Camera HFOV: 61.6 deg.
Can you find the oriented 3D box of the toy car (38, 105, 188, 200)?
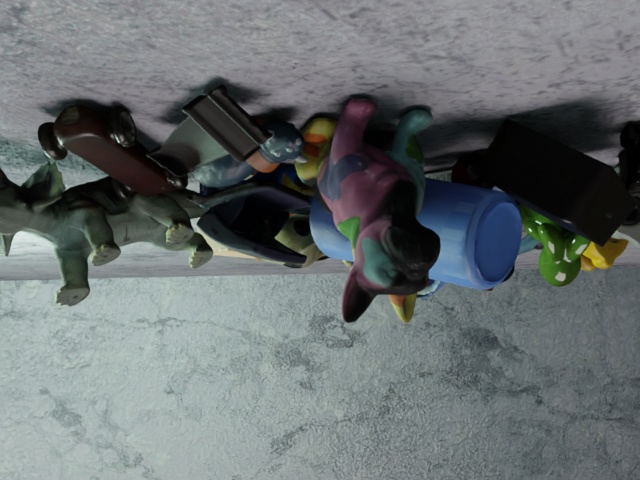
[{"bbox_3d":[-0.219,-0.094,0.598,0.089,0.053,0.202,-13,167,7],"label":"toy car"}]

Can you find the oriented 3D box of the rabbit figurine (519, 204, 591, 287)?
[{"bbox_3d":[0.414,-0.007,0.912,0.121,0.170,0.159,-3,173,12],"label":"rabbit figurine"}]

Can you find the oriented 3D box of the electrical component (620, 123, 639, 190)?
[{"bbox_3d":[0.407,-0.099,0.599,0.119,0.075,0.047,-7,171,17],"label":"electrical component"}]

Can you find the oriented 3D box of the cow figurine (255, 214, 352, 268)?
[{"bbox_3d":[-0.002,-0.003,0.836,0.127,0.085,0.195,17,-166,23],"label":"cow figurine"}]

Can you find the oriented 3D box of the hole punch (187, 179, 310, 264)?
[{"bbox_3d":[-0.083,-0.014,0.674,0.116,0.092,0.142,-8,170,31],"label":"hole punch"}]

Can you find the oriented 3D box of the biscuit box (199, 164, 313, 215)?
[{"bbox_3d":[-0.064,-0.072,0.756,0.203,0.059,0.063,2,172,-25],"label":"biscuit box"}]

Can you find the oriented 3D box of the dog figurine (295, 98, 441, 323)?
[{"bbox_3d":[0.045,-0.024,0.554,0.108,0.219,0.192,8,168,-32],"label":"dog figurine"}]

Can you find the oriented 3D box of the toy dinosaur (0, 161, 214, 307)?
[{"bbox_3d":[-0.274,-0.037,0.740,0.405,0.192,0.131,-13,148,-45],"label":"toy dinosaur"}]

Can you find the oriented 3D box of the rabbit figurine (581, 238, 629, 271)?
[{"bbox_3d":[0.517,-0.013,1.066,0.122,0.162,0.173,-11,-166,-20],"label":"rabbit figurine"}]

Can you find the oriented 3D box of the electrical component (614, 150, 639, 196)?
[{"bbox_3d":[0.410,-0.089,0.700,0.021,0.063,0.094,-1,171,7],"label":"electrical component"}]

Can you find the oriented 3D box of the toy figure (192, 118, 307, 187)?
[{"bbox_3d":[-0.078,-0.098,0.584,0.155,0.057,0.064,-13,172,37],"label":"toy figure"}]

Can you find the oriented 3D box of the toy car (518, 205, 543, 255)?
[{"bbox_3d":[0.366,-0.021,1.056,0.103,0.109,0.162,19,155,-38],"label":"toy car"}]

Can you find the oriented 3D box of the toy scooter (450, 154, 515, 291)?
[{"bbox_3d":[0.181,-0.017,0.723,0.135,0.184,0.075,-15,163,37],"label":"toy scooter"}]

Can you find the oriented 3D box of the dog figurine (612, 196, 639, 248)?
[{"bbox_3d":[0.484,-0.049,0.876,0.172,0.121,0.190,17,-178,-5],"label":"dog figurine"}]

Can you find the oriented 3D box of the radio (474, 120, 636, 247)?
[{"bbox_3d":[0.284,-0.062,0.640,0.131,0.073,0.229,39,-165,33],"label":"radio"}]

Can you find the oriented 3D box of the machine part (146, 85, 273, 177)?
[{"bbox_3d":[-0.113,-0.099,0.528,0.139,0.039,0.084,-15,139,43],"label":"machine part"}]
